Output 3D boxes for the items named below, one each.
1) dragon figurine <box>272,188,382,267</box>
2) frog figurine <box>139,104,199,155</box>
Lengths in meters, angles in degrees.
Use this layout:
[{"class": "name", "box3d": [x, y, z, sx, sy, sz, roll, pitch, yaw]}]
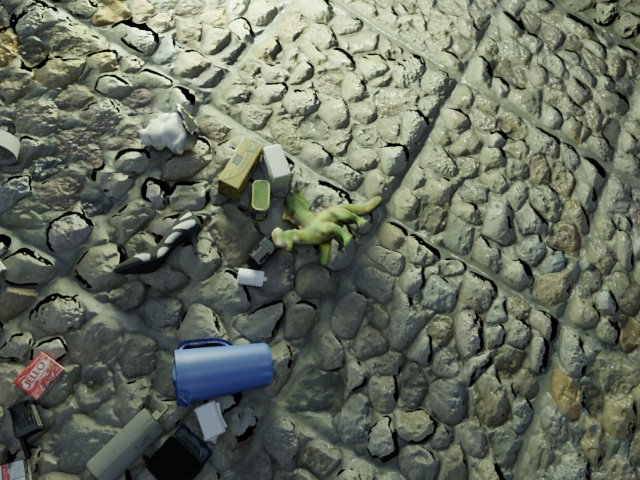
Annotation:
[{"class": "dragon figurine", "box3d": [0.005, -0.077, 1.531, 0.243, 0.119, 0.418, 38, 48, 4]}, {"class": "frog figurine", "box3d": [-0.447, -0.312, 1.534, 0.158, 0.123, 0.138, -30, 86, 14]}]
